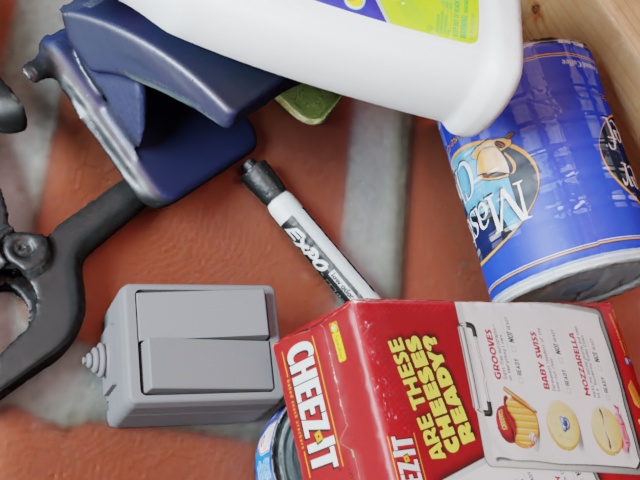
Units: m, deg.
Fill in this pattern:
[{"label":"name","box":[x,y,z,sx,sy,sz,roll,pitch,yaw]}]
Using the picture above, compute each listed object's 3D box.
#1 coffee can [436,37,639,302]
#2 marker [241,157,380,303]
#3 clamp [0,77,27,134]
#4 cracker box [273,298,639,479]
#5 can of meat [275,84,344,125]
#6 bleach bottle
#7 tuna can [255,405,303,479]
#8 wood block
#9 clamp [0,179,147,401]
[{"label":"coffee can","box":[0.134,-0.034,0.639,0.102,0.103,0.140,-6,71,-24]},{"label":"marker","box":[-0.004,0.001,0.616,0.020,0.020,0.121,-37,85,-30]},{"label":"clamp","box":[-0.229,-0.139,0.565,0.209,0.036,0.164,11,53,-14]},{"label":"cracker box","box":[0.090,0.116,0.541,0.213,0.072,0.164,3,65,-42]},{"label":"can of meat","box":[0.018,-0.129,0.634,0.057,0.102,0.083,43,57,-1]},{"label":"bleach bottle","box":[-0.029,-0.124,0.516,0.250,0.068,0.102,10,61,-15]},{"label":"tuna can","box":[0.010,0.118,0.562,0.086,0.034,0.086,8,65,-19]},{"label":"wood block","box":[0.206,-0.129,0.716,0.090,0.091,0.206,-27,81,-29]},{"label":"clamp","box":[-0.161,0.003,0.541,0.120,0.039,0.171,22,55,-4]}]
